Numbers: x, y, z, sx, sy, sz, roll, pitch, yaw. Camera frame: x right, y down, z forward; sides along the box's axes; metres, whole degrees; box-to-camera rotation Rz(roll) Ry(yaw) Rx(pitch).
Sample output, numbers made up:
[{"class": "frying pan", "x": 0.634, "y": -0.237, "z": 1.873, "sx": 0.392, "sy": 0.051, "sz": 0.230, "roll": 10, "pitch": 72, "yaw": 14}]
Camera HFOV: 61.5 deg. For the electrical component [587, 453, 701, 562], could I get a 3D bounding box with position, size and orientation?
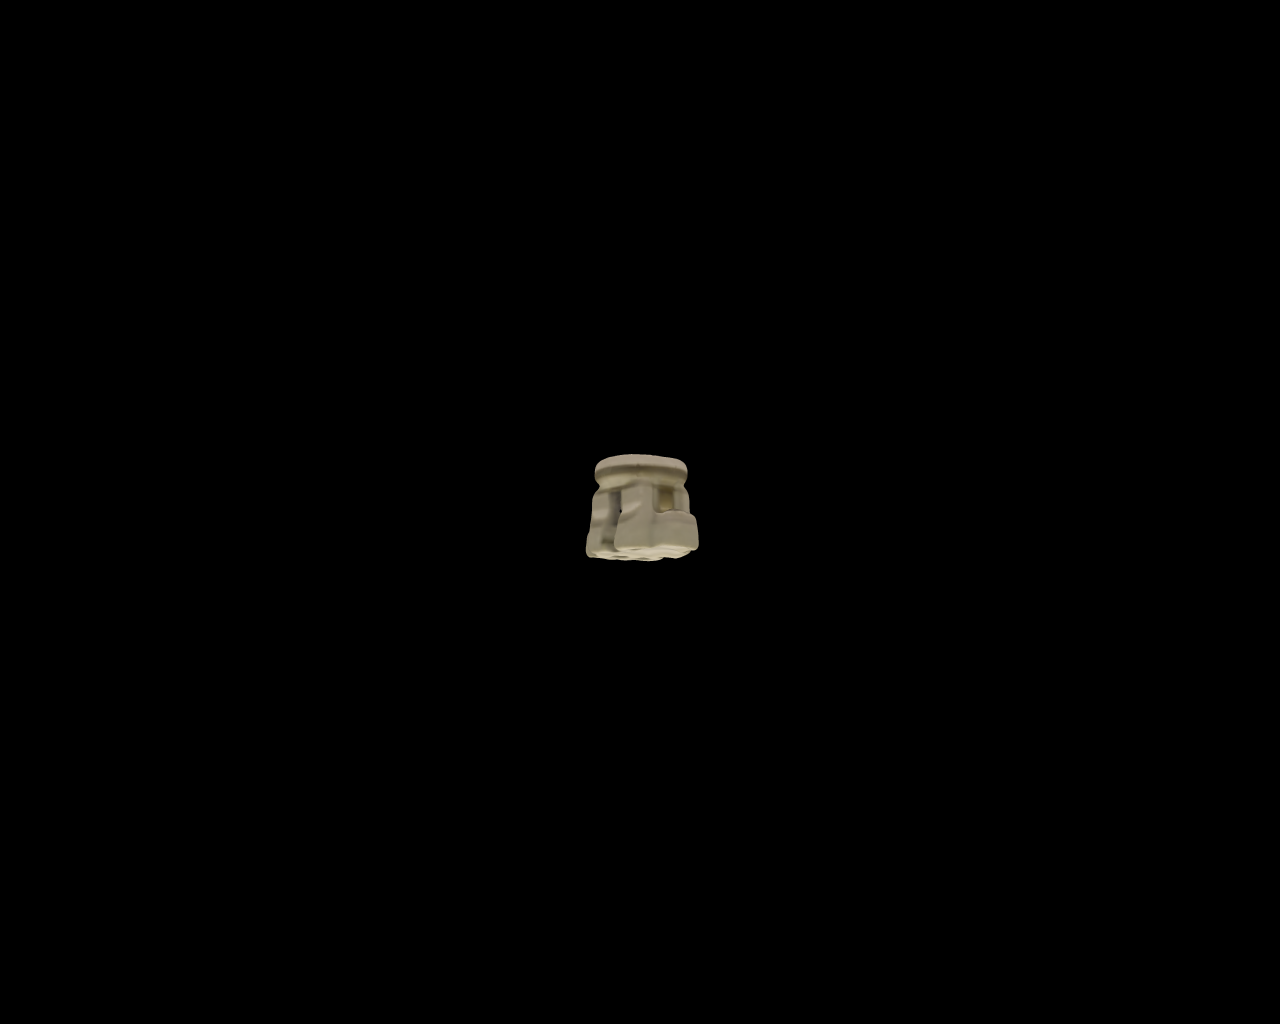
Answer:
[{"class": "electrical component", "x": 0.001, "y": -0.003, "z": 0.650, "sx": 0.058, "sy": 0.057, "sz": 0.078, "roll": 10, "pitch": -14, "yaw": -42}]
